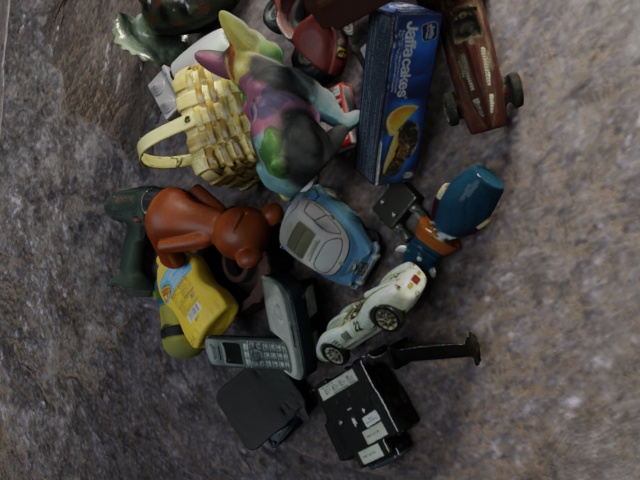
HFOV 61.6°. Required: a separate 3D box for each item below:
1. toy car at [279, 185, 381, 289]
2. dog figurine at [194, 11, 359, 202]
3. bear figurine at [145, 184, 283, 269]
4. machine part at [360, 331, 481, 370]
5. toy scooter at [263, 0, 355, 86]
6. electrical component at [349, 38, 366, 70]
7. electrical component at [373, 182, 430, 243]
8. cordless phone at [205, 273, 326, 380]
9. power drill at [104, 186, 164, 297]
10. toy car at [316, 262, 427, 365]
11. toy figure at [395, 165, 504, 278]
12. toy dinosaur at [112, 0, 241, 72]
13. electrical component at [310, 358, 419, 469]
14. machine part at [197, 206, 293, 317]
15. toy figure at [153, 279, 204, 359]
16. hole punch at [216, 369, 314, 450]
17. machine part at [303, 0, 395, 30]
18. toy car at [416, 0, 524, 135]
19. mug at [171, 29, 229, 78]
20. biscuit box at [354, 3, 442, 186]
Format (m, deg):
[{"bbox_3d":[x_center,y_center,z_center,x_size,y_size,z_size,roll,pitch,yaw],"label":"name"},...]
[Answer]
[{"bbox_3d":[-0.002,-0.002,0.734,0.162,0.103,0.109,45,119,30],"label":"toy car"},{"bbox_3d":[-0.069,-0.175,0.673,0.219,0.191,0.108,41,133,-8],"label":"dog figurine"},{"bbox_3d":[-0.150,-0.011,0.789,0.196,0.131,0.120,14,66,13],"label":"bear figurine"},{"bbox_3d":[0.126,0.136,0.657,0.139,0.084,0.039,-10,78,29],"label":"machine part"},{"bbox_3d":[-0.005,-0.313,0.742,0.135,0.075,0.184,-49,59,32],"label":"toy scooter"},{"bbox_3d":[0.103,-0.248,0.677,0.119,0.047,0.075,-30,74,37],"label":"electrical component"},{"bbox_3d":[0.100,-0.045,0.702,0.094,0.021,0.063,52,121,24],"label":"electrical component"},{"bbox_3d":[-0.090,0.121,0.774,0.184,0.089,0.146,-4,105,22],"label":"cordless phone"},{"bbox_3d":[-0.334,0.000,1.013,0.232,0.086,0.207,12,103,39],"label":"power drill"},{"bbox_3d":[0.060,0.098,0.684,0.056,0.073,0.201,46,134,0],"label":"toy car"},{"bbox_3d":[0.153,-0.017,0.640,0.154,0.058,0.064,-54,55,32],"label":"toy figure"},{"bbox_3d":[-0.206,-0.403,0.879,0.405,0.131,0.192,-7,99,34],"label":"toy dinosaur"},{"bbox_3d":[0.062,0.233,0.721,0.115,0.058,0.134,-39,69,35],"label":"electrical component"},{"bbox_3d":[-0.125,0.034,0.863,0.180,0.056,0.179,2,93,40],"label":"machine part"},{"bbox_3d":[-0.246,0.117,0.940,0.082,0.089,0.180,-27,77,56],"label":"toy figure"},{"bbox_3d":[-0.077,0.247,0.825,0.116,0.092,0.142,-40,61,0],"label":"hole punch"},{"bbox_3d":[0.076,-0.338,0.598,0.201,0.087,0.201,-14,38,38],"label":"machine part"},{"bbox_3d":[0.168,-0.221,0.607,0.089,0.053,0.202,-12,82,12],"label":"toy car"},{"bbox_3d":[-0.178,-0.297,0.887,0.107,0.080,0.110,-31,37,26],"label":"mug"},{"bbox_3d":[0.088,-0.168,0.634,0.063,0.059,0.202,-127,34,-51],"label":"biscuit box"}]
